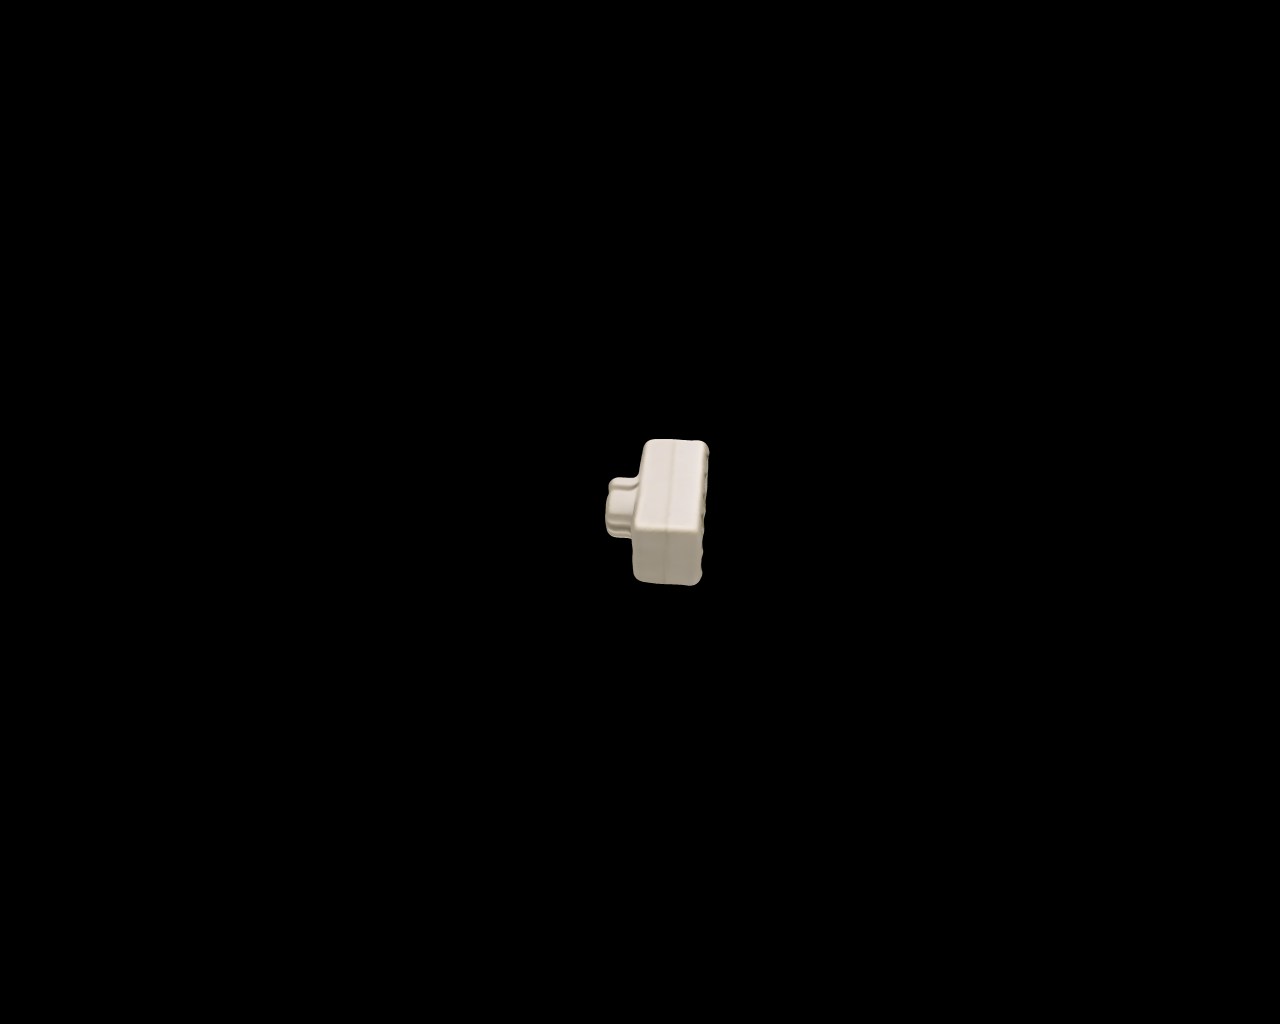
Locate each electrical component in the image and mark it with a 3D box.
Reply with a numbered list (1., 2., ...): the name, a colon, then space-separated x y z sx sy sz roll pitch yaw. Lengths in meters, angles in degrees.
1. electrical component: 0.001 -0.003 0.650 0.076 0.047 0.083 4 44 4
